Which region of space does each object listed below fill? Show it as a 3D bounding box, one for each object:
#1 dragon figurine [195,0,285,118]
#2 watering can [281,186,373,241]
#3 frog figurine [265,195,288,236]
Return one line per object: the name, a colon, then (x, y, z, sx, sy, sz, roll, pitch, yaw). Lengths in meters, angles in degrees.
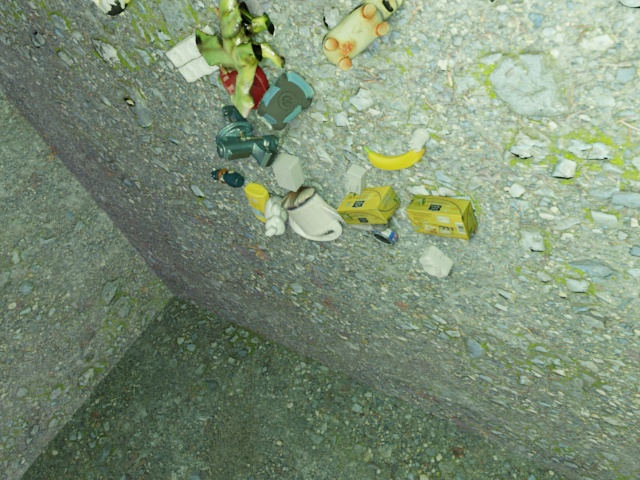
dragon figurine: (-0.234, -0.509, 1.289, 0.242, 0.124, 0.404, -3, 116, 37)
watering can: (0.005, -0.087, 1.723, 0.345, 0.106, 0.221, -10, 128, 46)
frog figurine: (-0.164, -0.080, 1.860, 0.122, 0.162, 0.135, 38, 151, -1)
